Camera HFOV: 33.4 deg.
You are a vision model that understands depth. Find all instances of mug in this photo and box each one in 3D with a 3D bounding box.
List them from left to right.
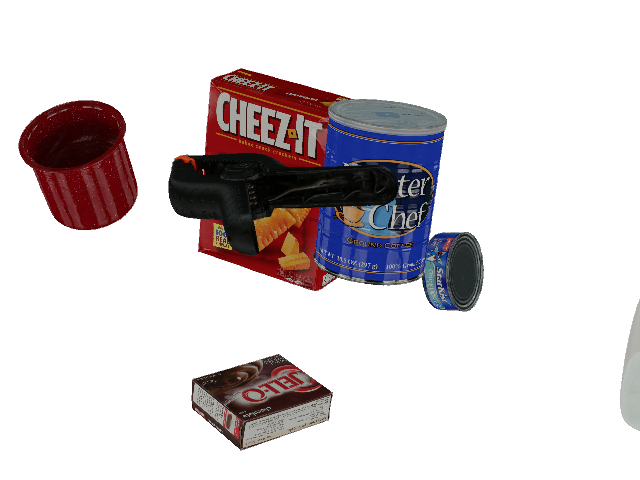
[{"bbox_3d":[-0.210,-0.072,0.952,0.093,0.117,0.081,-8,-43,0],"label":"mug"}]

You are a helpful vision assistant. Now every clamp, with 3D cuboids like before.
[{"bbox_3d":[-0.050,-0.028,0.674,0.172,0.039,0.120,7,19,43],"label":"clamp"}]

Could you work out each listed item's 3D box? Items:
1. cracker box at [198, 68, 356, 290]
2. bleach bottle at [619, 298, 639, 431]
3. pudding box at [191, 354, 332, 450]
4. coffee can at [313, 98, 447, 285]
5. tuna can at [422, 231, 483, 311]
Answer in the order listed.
[{"bbox_3d":[-0.049,-0.067,1.200,0.164,0.214,0.072,19,28,24],"label":"cracker box"},{"bbox_3d":[0.277,0.061,0.759,0.103,0.068,0.250,11,22,19],"label":"bleach bottle"},{"bbox_3d":[-0.059,0.159,1.062,0.113,0.039,0.090,-14,29,-37],"label":"pudding box"},{"bbox_3d":[0.051,-0.044,0.938,0.103,0.140,0.103,5,19,-2],"label":"coffee can"},{"bbox_3d":[0.143,0.033,1.154,0.034,0.086,0.086,1,0,34],"label":"tuna can"}]
